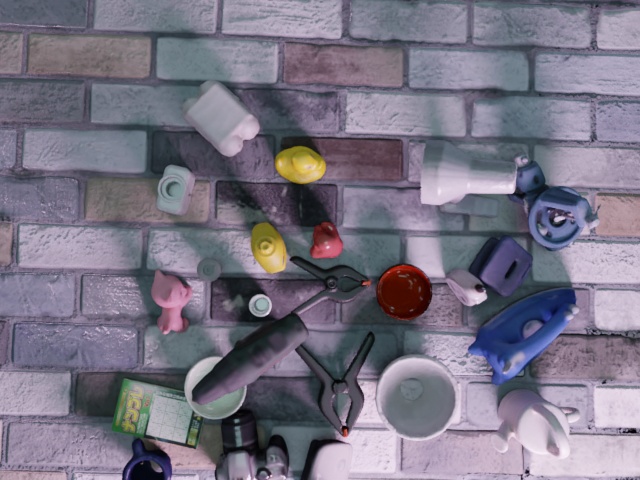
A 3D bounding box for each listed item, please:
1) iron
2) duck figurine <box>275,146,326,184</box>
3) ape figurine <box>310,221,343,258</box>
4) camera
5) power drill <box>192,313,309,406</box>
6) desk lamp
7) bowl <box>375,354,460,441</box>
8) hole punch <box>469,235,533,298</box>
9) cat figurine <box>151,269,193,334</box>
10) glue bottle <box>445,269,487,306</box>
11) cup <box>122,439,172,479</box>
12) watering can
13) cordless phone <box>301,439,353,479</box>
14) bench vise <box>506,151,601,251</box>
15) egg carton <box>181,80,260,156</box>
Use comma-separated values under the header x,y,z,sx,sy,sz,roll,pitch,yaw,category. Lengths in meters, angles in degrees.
x,y,z,sx,sy,sz,roll,pitch,yaw,category
0.425,0.177,1.122,0.258,0.141,0.118,-39,89,-3,iron
-0.040,-0.157,1.154,0.104,0.086,0.077,8,87,-1,duck figurine
0.011,0.004,1.145,0.076,0.092,0.078,43,87,1,ape figurine
-0.138,0.408,1.119,0.143,0.100,0.137,-8,88,-1,camera
-0.124,0.217,1.074,0.229,0.208,0.075,-35,88,-2,power drill
0.277,-0.115,1.096,0.203,0.213,0.118,6,87,-1,desk lamp
0.189,0.307,1.144,0.167,0.074,0.167,0,87,-1,bowl
0.371,0.052,1.151,0.101,0.091,0.109,33,87,1,hole punch
-0.295,0.122,1.120,0.067,0.117,0.128,4,87,-1,cat figurine
0.292,0.093,1.107,0.037,0.173,0.078,-34,88,-2,glue bottle
-0.331,0.436,1.116,0.091,0.095,0.118,-20,88,-2,cup
0.411,0.358,1.087,0.173,0.194,0.101,-39,88,-2,watering can
0.012,0.465,1.078,0.094,0.185,0.148,11,87,0,cordless phone
0.434,-0.070,1.094,0.207,0.219,0.121,42,87,1,bench vise
-0.200,-0.248,1.163,0.150,0.069,0.107,43,87,1,egg carton
